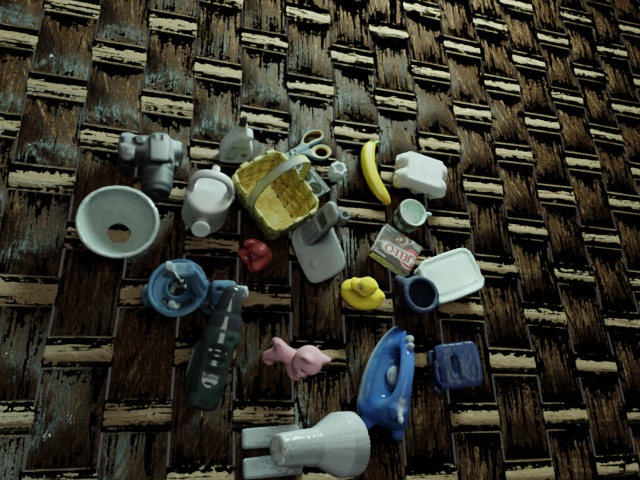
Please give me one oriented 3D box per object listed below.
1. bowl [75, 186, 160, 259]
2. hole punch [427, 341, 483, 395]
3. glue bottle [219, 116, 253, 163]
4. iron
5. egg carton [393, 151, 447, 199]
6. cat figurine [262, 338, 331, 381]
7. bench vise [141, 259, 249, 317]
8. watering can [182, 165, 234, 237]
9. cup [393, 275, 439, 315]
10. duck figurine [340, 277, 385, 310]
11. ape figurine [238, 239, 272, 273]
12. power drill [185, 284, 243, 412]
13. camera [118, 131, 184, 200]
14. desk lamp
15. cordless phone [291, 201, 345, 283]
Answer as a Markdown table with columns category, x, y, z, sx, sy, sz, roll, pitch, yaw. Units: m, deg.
| category | x | y | z | sx | sy | sz | roll | pitch | yaw |
| --- | --- | --- | --- | --- | --- | --- | --- | --- | --- |
| bowl | -0.428 | -0.027 | 1.219 | 0.168 | 0.074 | 0.167 | 7 | 66 | -16 |
| hole punch | 0.310 | 0.294 | 1.321 | 0.101 | 0.091 | 0.108 | 0 | 68 | -18 |
| glue bottle | -0.189 | -0.237 | 1.334 | 0.078 | 0.173 | 0.037 | -1 | 68 | -19 |
| iron | 0.167 | 0.292 | 1.245 | 0.119 | 0.141 | 0.258 | 19 | 63 | -10 |
| egg carton | 0.266 | -0.170 | 1.518 | 0.150 | 0.069 | 0.107 | 15 | 64 | -12 |
| cat figurine | -0.048 | 0.246 | 1.206 | 0.128 | 0.117 | 0.067 | 30 | 62 | -4 |
| bench vise | -0.249 | 0.081 | 1.151 | 0.208 | 0.219 | 0.121 | -13 | 72 | -23 |
| watering can | -0.240 | -0.087 | 1.241 | 0.101 | 0.194 | 0.173 | -7 | 70 | -21 |
| cup | 0.211 | 0.133 | 1.355 | 0.118 | 0.095 | 0.092 | 35 | 61 | -1 |
| duck figurine | 0.108 | 0.117 | 1.332 | 0.105 | 0.086 | 0.077 | 22 | 63 | -9 |
| ape figurine | -0.141 | 0.030 | 1.282 | 0.076 | 0.092 | 0.078 | 9 | 65 | -15 |
| power drill | -0.207 | 0.219 | 1.112 | 0.076 | 0.208 | 0.229 | 15 | 64 | -12 |
| camera | -0.380 | -0.167 | 1.281 | 0.143 | 0.100 | 0.137 | 3 | 67 | -17 |
| desk lamp | -0.032 | 0.399 | 1.091 | 0.204 | 0.213 | 0.118 | 0 | 67 | -18 |
| cordless phone | 0.012 | 0.005 | 1.291 | 0.094 | 0.185 | 0.147 | -19 | 75 | -24 |
